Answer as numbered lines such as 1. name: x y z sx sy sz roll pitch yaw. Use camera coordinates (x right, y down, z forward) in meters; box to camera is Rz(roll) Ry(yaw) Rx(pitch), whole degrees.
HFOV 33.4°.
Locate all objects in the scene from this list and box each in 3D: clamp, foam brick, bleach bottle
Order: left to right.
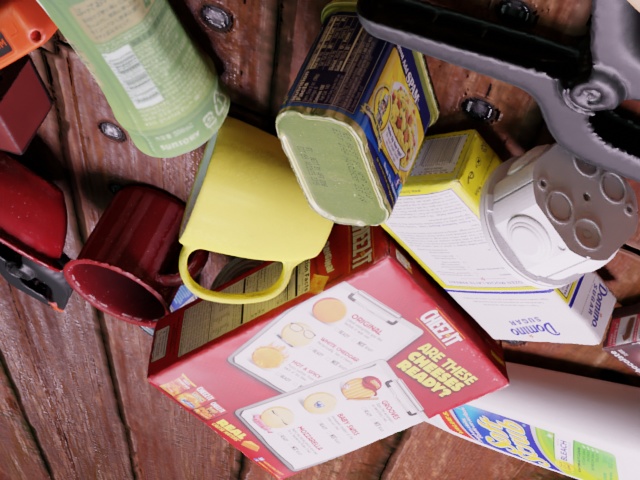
1. foam brick: -0.243 -0.103 0.771 0.078 0.053 0.051 11 149 19
2. clamp: -0.288 0.012 1.003 0.120 0.039 0.171 16 150 17
3. bleach bottle: 0.151 0.139 0.869 0.251 0.068 0.102 11 146 26
4. clamp: 0.141 -0.090 0.527 0.209 0.036 0.165 34 150 -20

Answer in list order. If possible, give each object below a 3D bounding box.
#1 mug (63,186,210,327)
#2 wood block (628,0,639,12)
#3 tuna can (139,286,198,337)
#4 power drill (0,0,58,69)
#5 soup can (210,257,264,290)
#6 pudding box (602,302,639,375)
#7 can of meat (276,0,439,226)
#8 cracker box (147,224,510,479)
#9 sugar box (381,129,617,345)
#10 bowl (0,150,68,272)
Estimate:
1. mug: -0.135 0.011 0.846 0.117 0.081 0.093 -2 142 38
2. wood block: 0.105 -0.171 0.368 0.206 0.090 0.090 36 149 -19
3. tuna can: -0.142 0.049 0.934 0.086 0.033 0.086 31 144 25
4. power drill: -0.233 -0.187 0.623 0.187 0.057 0.185 44 149 -26
5. soup can: -0.036 0.064 0.875 0.069 0.068 0.102 -5 139 41
6. pudding box: 0.261 0.078 0.711 0.113 0.039 0.090 35 149 -20
7. can of meat: 0.022 -0.069 0.600 0.058 0.084 0.102 9 147 26
8. cracker box: 0.006 0.082 0.796 0.214 0.072 0.164 -28 127 23
9. sugar box: 0.108 0.003 0.691 0.094 0.048 0.176 -2 145 48
10. bowl: -0.255 -0.042 0.839 0.162 0.055 0.162 35 176 2
